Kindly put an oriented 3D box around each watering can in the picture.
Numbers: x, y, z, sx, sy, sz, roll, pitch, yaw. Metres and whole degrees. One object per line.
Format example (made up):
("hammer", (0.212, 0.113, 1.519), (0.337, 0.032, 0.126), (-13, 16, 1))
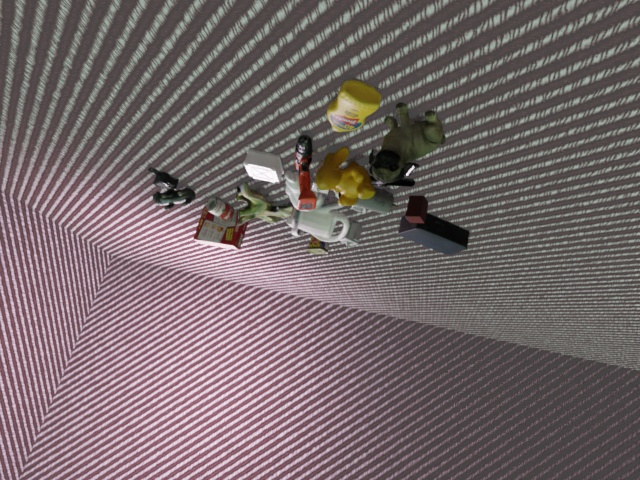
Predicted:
("watering can", (0.006, -0.096, 1.902), (0.224, 0.106, 0.340), (16, 150, 2))

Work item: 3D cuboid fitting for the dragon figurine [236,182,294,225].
("dragon figurine", (-0.203, -0.138, 1.991), (0.243, 0.123, 0.405), (1, 167, -13))

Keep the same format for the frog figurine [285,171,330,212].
("frog figurine", (-0.059, -0.162, 1.717), (0.138, 0.123, 0.158), (27, -179, 29))
